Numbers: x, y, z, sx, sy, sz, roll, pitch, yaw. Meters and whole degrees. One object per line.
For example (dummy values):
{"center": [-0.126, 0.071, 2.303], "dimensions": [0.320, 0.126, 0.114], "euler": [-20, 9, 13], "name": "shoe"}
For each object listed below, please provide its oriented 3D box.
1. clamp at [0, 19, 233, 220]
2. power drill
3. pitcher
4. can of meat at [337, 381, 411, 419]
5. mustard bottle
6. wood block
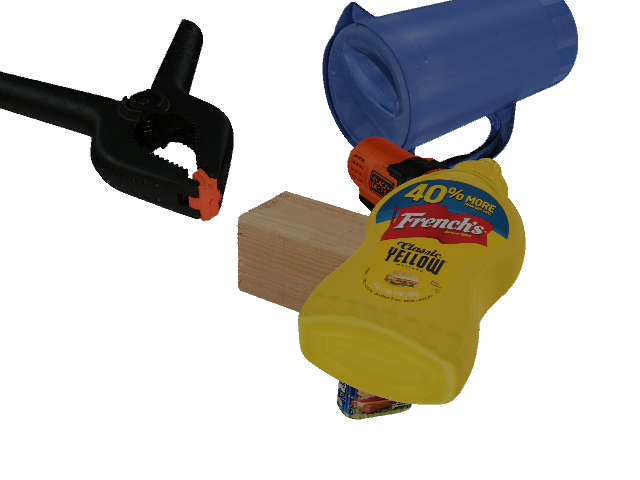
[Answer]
{"center": [-0.112, -0.087, 0.727], "dimensions": [0.164, 0.036, 0.210], "euler": [-27, 47, -26], "name": "clamp"}
{"center": [0.075, 0.026, 0.859], "dimensions": [0.057, 0.188, 0.185], "euler": [-5, 26, -28], "name": "power drill"}
{"center": [0.136, -0.163, 1.043], "dimensions": [0.242, 0.149, 0.145], "euler": [-22, 46, -29], "name": "pitcher"}
{"center": [0.073, 0.176, 1.366], "dimensions": [0.102, 0.084, 0.057], "euler": [-5, 26, -21], "name": "can of meat"}
{"center": [0.069, 0.010, 0.636], "dimensions": [0.096, 0.058, 0.191], "euler": [14, 43, 22], "name": "mustard bottle"}
{"center": [0.023, 0.028, 1.097], "dimensions": [0.206, 0.091, 0.090], "euler": [18, 31, 30], "name": "wood block"}
